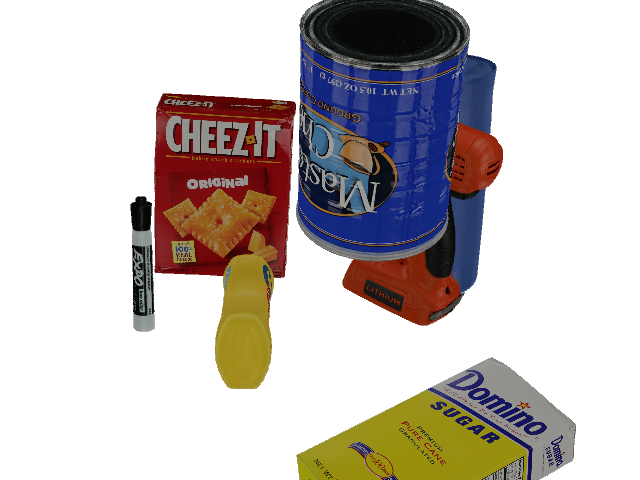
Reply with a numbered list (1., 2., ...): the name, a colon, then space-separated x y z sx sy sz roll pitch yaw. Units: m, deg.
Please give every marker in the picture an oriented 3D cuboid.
1. marker: -0.157 0.021 0.939 0.020 0.121 0.020 1 16 0

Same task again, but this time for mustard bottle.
1. mustard bottle: -0.080 0.070 1.159 0.058 0.096 0.191 -1 28 -1

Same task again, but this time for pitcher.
1. pitcher: 0.116 -0.071 1.108 0.149 0.243 0.145 -9 24 -17

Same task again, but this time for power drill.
1. power drill: 0.060 -0.033 0.901 0.185 0.188 0.057 27 42 33

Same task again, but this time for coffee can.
1. coffee can: 0.037 -0.072 0.678 0.103 0.140 0.103 1 37 -1

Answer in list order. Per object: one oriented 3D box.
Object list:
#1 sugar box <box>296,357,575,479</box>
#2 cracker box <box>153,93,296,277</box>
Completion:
1. sugar box: 0.082 0.152 0.749 0.176 0.048 0.093 -25 40 -22
2. cracker box: -0.118 -0.063 1.299 0.164 0.214 0.072 3 22 -2
